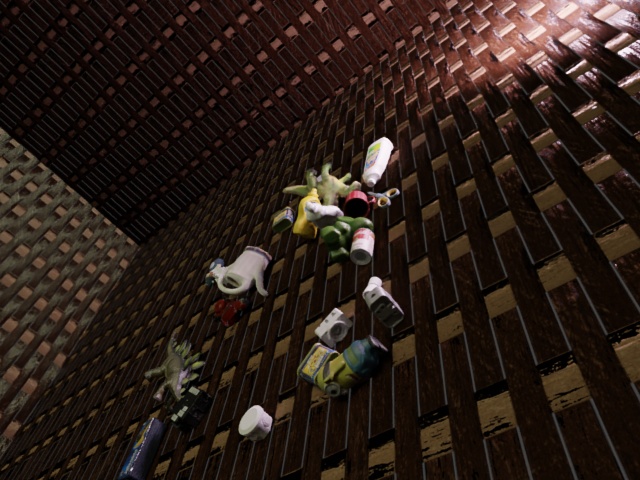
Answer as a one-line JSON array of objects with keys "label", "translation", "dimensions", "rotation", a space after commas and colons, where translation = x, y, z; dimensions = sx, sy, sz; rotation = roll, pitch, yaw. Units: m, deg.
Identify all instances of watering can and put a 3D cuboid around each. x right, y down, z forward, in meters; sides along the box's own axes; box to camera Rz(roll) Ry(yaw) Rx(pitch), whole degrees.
[{"label": "watering can", "translation": [-0.272, 0.133, 2.055], "dimensions": [0.347, 0.102, 0.228], "rotation": [4, 50, 44]}]

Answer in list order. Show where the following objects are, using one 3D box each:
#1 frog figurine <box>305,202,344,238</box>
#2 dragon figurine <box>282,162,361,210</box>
[{"label": "frog figurine", "translation": [0.006, -0.096, 1.905], "dimensions": [0.124, 0.157, 0.137], "rotation": [-51, 23, -19]}, {"label": "dragon figurine", "translation": [0.000, -0.172, 2.087], "dimensions": [0.407, 0.120, 0.248], "rotation": [-19, 48, 32]}]
